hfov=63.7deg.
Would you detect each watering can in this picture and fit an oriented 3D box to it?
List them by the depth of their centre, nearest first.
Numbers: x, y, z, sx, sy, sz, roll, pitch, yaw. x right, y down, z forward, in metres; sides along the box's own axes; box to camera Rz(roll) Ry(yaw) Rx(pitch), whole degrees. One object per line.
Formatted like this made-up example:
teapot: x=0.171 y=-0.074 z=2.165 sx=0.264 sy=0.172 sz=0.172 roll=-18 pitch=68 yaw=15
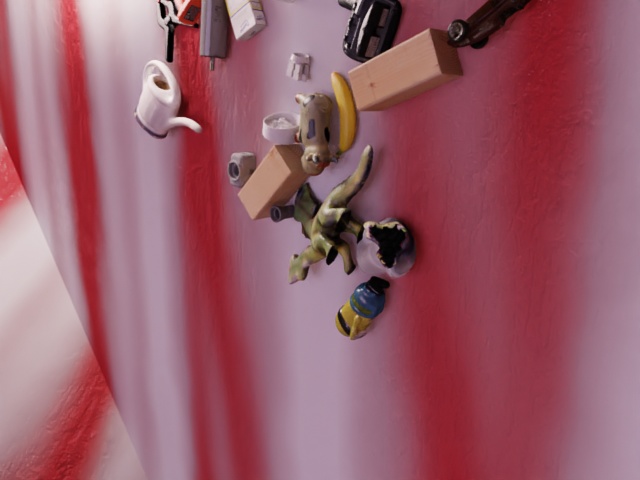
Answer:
watering can: x=-0.495 y=-0.412 z=1.650 sx=0.352 sy=0.105 sz=0.220 roll=57 pitch=132 yaw=20

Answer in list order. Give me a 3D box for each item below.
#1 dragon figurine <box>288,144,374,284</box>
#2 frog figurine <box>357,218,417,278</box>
dragon figurine: x=0.004 y=-0.063 z=1.256 sx=0.246 sy=0.122 sz=0.405 roll=33 pitch=113 yaw=44
frog figurine: x=0.146 y=0.027 z=1.149 sx=0.139 sy=0.124 sz=0.156 roll=45 pitch=163 yaw=17
